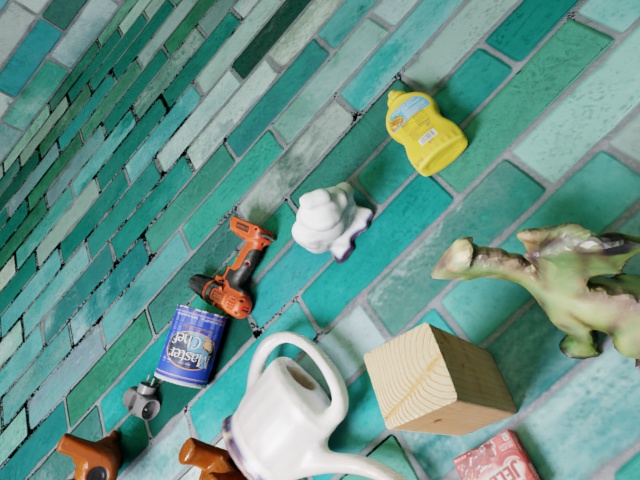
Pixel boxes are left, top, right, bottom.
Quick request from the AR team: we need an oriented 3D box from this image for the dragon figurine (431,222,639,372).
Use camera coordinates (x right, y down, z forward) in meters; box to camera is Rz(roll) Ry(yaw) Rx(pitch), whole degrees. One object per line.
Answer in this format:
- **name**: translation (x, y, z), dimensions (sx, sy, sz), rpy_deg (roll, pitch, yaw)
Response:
- **dragon figurine**: translation (0.317, 0.056, 0.553), dimensions (0.410, 0.239, 0.124), rpy_deg (5, 69, 41)

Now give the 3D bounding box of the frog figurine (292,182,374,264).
- **frog figurine**: translation (0.003, -0.045, 0.891), dimensions (0.136, 0.157, 0.125), rpy_deg (-42, 50, 16)

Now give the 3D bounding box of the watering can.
- **watering can**: translation (-0.030, 0.300, 0.790), dimensions (0.223, 0.103, 0.353), rpy_deg (-52, 47, 8)
